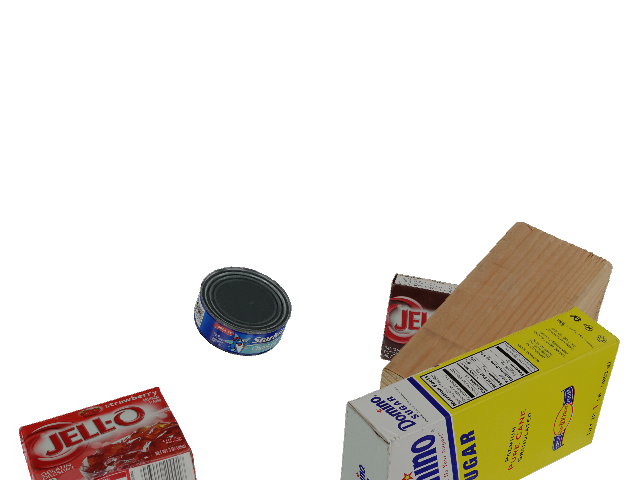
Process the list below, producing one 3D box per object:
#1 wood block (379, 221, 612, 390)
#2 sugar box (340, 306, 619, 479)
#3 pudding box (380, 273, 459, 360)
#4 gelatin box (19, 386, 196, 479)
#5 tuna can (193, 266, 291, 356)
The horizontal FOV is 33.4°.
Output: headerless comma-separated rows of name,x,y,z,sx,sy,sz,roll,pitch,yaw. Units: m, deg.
wood block,0.139,0.086,0.844,0.091,0.090,0.205,27,48,25
sugar box,0.096,0.111,0.639,0.175,0.093,0.048,-21,41,-29
pudding box,0.126,0.090,1.139,0.113,0.090,0.039,9,22,7
gelatin box,-0.126,0.126,0.626,0.089,0.030,0.073,-14,27,-18
tuna can,-0.072,0.065,0.975,0.086,0.034,0.086,14,37,-11
